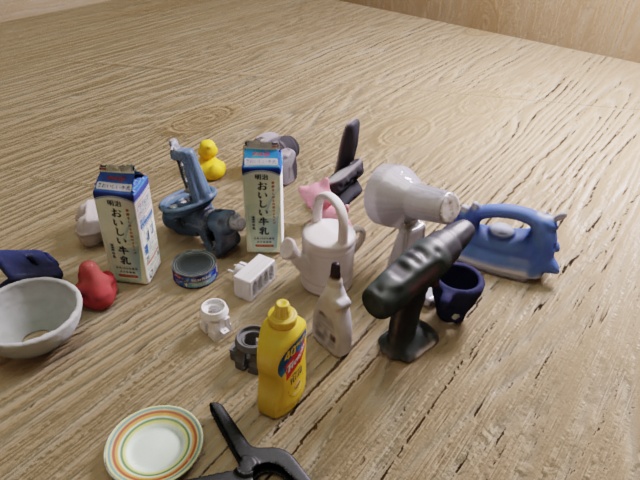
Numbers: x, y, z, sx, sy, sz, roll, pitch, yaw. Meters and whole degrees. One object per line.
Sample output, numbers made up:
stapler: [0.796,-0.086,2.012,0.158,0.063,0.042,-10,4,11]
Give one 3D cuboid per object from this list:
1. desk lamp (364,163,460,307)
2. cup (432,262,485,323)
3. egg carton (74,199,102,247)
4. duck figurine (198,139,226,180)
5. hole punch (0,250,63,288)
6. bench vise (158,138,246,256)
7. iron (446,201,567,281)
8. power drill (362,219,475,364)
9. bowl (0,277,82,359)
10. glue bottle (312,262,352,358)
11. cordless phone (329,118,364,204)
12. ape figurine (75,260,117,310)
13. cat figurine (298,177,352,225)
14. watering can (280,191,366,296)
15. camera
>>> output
desk lamp: [0.180,-0.021,1.081,0.118,0.214,0.202,-25,43,-33]
cup: [0.232,0.107,1.006,0.091,0.095,0.118,20,39,23]
egg carton: [-0.431,-0.041,1.195,0.150,0.069,0.107,-9,37,-15]
duck figurine: [-0.275,-0.205,1.422,0.078,0.086,0.104,-13,38,-21]
hole punch: [-0.527,0.054,1.037,0.108,0.091,0.101,31,44,34]
bench vise: [-0.232,-0.091,1.148,0.207,0.220,0.121,11,36,12]
iron: [0.357,-0.018,1.150,0.257,0.141,0.119,12,37,14]
power drill: [0.159,0.089,0.930,0.230,0.208,0.075,-27,45,-35]
bowl: [-0.470,0.139,0.935,0.167,0.075,0.167,2,35,-1]
glue bottle: [0.023,0.107,0.926,0.037,0.173,0.077,-23,43,-31]
cordless phone: [0.045,-0.181,1.322,0.094,0.185,0.148,17,38,20]
ape figurine: [-0.402,0.074,1.016,0.078,0.092,0.076,-18,40,-26]
cat figurine: [0.014,-0.074,1.228,0.127,0.118,0.067,29,43,32]
watering can: [0.011,0.005,1.051,0.100,0.194,0.173,23,40,27]
camera: [-0.104,-0.219,1.439,0.142,0.101,0.137,27,42,31]
